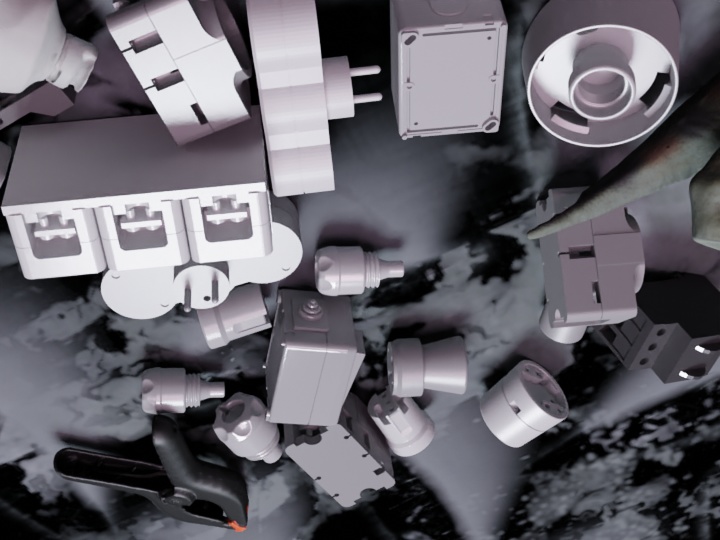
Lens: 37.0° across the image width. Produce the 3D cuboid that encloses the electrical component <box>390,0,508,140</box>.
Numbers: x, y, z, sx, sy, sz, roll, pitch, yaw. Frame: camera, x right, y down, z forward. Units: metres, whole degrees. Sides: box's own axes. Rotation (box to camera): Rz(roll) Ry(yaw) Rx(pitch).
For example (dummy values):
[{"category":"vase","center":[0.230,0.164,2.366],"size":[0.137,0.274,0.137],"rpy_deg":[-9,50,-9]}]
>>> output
[{"category":"electrical component","center":[0.051,-0.125,0.647],"size":[0.062,0.061,0.096],"rpy_deg":[-5,139,-2]}]

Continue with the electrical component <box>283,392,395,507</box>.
[{"category":"electrical component","center":[-0.017,0.134,0.847],"size":[0.050,0.055,0.089],"rpy_deg":[-29,127,15]}]

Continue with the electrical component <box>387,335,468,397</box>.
[{"category":"electrical component","center":[0.050,0.073,0.814],"size":[0.055,0.045,0.045],"rpy_deg":[-2,129,-6]}]

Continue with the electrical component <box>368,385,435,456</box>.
[{"category":"electrical component","center":[0.032,0.118,0.853],"size":[0.040,0.040,0.046],"rpy_deg":[-27,122,14]}]

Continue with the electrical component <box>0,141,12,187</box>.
[{"category":"electrical component","center":[-0.268,-0.051,0.663],"size":[0.059,0.053,0.095],"rpy_deg":[34,117,-30]}]

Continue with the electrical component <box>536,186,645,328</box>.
[{"category":"electrical component","center":[0.157,-0.009,0.730],"size":[0.056,0.089,0.050],"rpy_deg":[-4,171,-5]}]

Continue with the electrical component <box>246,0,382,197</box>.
[{"category":"electrical component","center":[-0.024,-0.109,0.650],"size":[0.074,0.052,0.138],"rpy_deg":[-7,130,-2]}]

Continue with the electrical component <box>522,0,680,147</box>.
[{"category":"electrical component","center":[0.150,-0.128,0.668],"size":[0.099,0.064,0.099],"rpy_deg":[5,135,5]}]

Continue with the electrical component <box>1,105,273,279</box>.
[{"category":"electrical component","center":[-0.132,-0.046,0.662],"size":[0.150,0.089,0.061],"rpy_deg":[-6,129,-3]}]

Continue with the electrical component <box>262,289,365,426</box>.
[{"category":"electrical component","center":[-0.033,0.059,0.780],"size":[0.061,0.061,0.096],"rpy_deg":[5,128,-12]}]

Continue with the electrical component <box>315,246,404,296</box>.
[{"category":"electrical component","center":[0.000,0.000,0.755],"size":[0.061,0.035,0.035],"rpy_deg":[-2,129,-10]}]

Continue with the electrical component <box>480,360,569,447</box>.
[{"category":"electrical component","center":[0.128,0.106,0.847],"size":[0.055,0.055,0.047],"rpy_deg":[30,123,-28]}]

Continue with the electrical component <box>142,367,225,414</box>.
[{"category":"electrical component","center":[-0.133,0.090,0.810],"size":[0.061,0.035,0.035],"rpy_deg":[0,129,-11]}]

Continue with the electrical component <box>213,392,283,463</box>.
[{"category":"electrical component","center":[-0.083,0.128,0.841],"size":[0.043,0.043,0.062],"rpy_deg":[-25,129,13]}]

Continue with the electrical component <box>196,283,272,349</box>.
[{"category":"electrical component","center":[-0.090,0.031,0.765],"size":[0.046,0.040,0.040],"rpy_deg":[-16,129,-3]}]

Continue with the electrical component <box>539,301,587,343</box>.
[{"category":"electrical component","center":[0.156,0.022,0.791],"size":[0.044,0.044,0.065],"rpy_deg":[3,133,-10]}]

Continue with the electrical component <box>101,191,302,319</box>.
[{"category":"electrical component","center":[-0.105,0.000,0.714],"size":[0.138,0.073,0.052],"rpy_deg":[-17,129,6]}]

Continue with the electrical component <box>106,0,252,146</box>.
[{"category":"electrical component","center":[-0.099,-0.127,0.626],"size":[0.056,0.050,0.089],"rpy_deg":[-20,129,9]}]
